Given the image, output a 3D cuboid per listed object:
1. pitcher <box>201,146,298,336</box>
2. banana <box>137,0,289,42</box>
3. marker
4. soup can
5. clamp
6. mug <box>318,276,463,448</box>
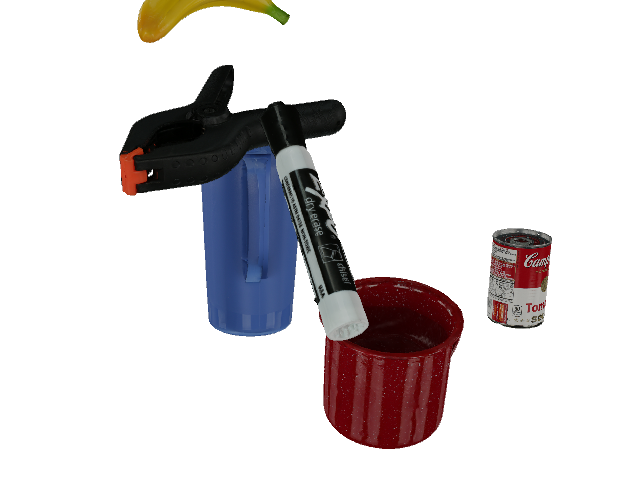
[{"bbox_3d":[-0.087,-0.005,1.345,0.145,0.243,0.148,11,16,36],"label":"pitcher"},{"bbox_3d":[-0.108,-0.226,1.002,0.197,0.070,0.037,-22,-28,-47],"label":"banana"},{"bbox_3d":[-0.005,-0.012,0.481,0.020,0.121,0.020,-14,-27,-8],"label":"marker"},{"bbox_3d":[0.231,0.044,1.245,0.068,0.102,0.068,1,17,-1],"label":"soup can"},{"bbox_3d":[-0.080,-0.081,0.746,0.171,0.039,0.120,-24,34,-37],"label":"clamp"},{"bbox_3d":[0.052,0.078,0.712,0.093,0.081,0.117,28,38,37],"label":"mug"}]
